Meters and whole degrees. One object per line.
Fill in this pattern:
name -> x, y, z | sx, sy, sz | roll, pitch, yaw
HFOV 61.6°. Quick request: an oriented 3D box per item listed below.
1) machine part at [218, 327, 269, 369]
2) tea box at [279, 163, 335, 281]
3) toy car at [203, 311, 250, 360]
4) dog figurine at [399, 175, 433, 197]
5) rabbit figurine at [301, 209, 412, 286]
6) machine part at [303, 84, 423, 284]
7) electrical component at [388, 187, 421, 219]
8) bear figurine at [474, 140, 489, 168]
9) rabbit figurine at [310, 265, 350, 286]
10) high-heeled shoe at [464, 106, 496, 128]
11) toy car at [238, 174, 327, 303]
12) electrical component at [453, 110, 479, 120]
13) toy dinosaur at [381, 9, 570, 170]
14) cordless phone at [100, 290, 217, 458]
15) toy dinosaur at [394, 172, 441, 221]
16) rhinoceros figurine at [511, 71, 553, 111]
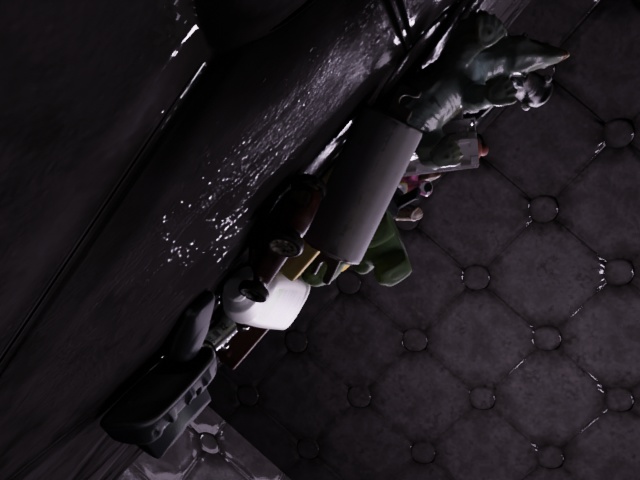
machine part -> -0.148, 0.176, 1.204 | 0.201, 0.087, 0.201 | -49, 179, 9
tea box -> -0.007, -0.025, 0.784 | 0.169, 0.068, 0.098 | -50, 178, 2
toy car -> -0.177, 0.164, 0.860 | 0.073, 0.056, 0.202 | -43, 179, 25
dog figurine -> 0.140, -0.147, 1.141 | 0.219, 0.191, 0.108 | -166, -102, -67
rabbit figurine -> 0.041, 0.006, 0.874 | 0.170, 0.121, 0.159 | -24, -144, 11
machine part -> 0.047, -0.062, 0.617 | 0.243, 0.079, 0.079 | -66, 174, 12
electrical component -> 0.122, -0.072, 0.980 | 0.119, 0.047, 0.075 | -26, -150, 43
bear figurine -> 0.262, -0.214, 1.192 | 0.120, 0.196, 0.132 | -51, 180, -44
rabbit figurine -> -0.041, 0.064, 1.099 | 0.173, 0.121, 0.162 | -26, -159, 41
high-heeled shoe -> 0.262, -0.276, 0.939 | 0.145, 0.086, 0.249 | -25, -146, 50
toy car -> -0.050, 0.002, 0.605 | 0.202, 0.053, 0.089 | -50, -162, 57
electrical component -> 0.202, -0.186, 0.840 | 0.021, 0.094, 0.063 | -93, 173, -55
toy dinosaur -> 0.148, -0.176, 0.737 | 0.405, 0.131, 0.192 | -39, -170, 3
cordless phone -> -0.176, 0.153, 0.633 | 0.146, 0.089, 0.184 | -45, 164, -51
toy dinosaur -> 0.088, -0.033, 1.306 | 0.471, 0.105, 0.199 | -35, -154, 8
rhinoceros figurine -> 0.301, -0.289, 0.888 | 0.073, 0.190, 0.112 | -54, -166, 27
